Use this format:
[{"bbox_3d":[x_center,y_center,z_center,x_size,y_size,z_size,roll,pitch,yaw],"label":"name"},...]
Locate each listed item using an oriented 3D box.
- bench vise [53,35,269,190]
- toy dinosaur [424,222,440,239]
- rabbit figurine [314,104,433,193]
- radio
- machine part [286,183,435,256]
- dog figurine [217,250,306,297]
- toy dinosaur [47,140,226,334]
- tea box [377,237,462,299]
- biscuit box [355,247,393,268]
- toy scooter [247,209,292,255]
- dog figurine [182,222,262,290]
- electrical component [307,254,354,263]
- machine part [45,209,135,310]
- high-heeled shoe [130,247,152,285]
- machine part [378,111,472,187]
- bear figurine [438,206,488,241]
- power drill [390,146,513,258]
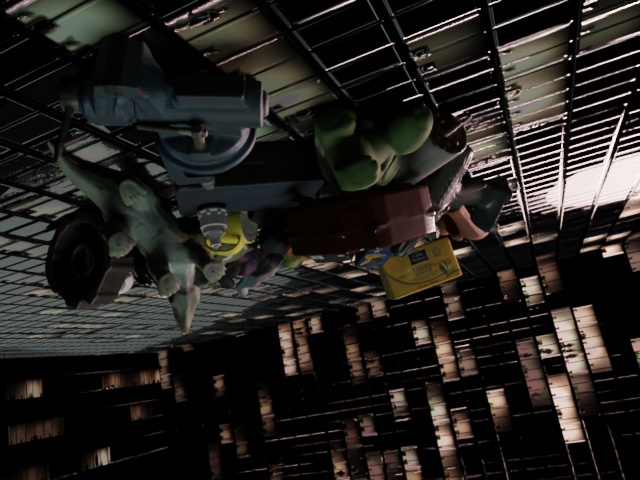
[{"bbox_3d":[-0.170,-0.123,0.629,0.224,0.129,0.240,-10,158,-8],"label":"bench vise"},{"bbox_3d":[0.161,-0.048,1.208,0.199,0.105,0.470,-9,158,25],"label":"toy dinosaur"},{"bbox_3d":[0.089,-0.133,0.795,0.170,0.121,0.159,-25,165,-6],"label":"rabbit figurine"},{"bbox_3d":[-0.119,-0.097,0.867,0.230,0.073,0.131,-5,166,-16],"label":"radio"},{"bbox_3d":[0.063,-0.035,0.857,0.201,0.087,0.201,-16,-172,-38],"label":"machine part"},{"bbox_3d":[-0.136,0.030,1.271,0.219,0.108,0.191,-28,141,18],"label":"dog figurine"},{"bbox_3d":[-0.283,-0.019,0.873,0.131,0.404,0.192,-39,-149,-14],"label":"toy dinosaur"},{"bbox_3d":[0.225,0.065,1.234,0.170,0.098,0.068,-21,177,-8],"label":"tea box"},{"bbox_3d":[0.122,0.002,1.105,0.063,0.059,0.202,5,159,-9],"label":"biscuit box"},{"bbox_3d":[-0.055,-0.028,0.978,0.135,0.184,0.075,8,121,-24],"label":"toy scooter"},{"bbox_3d":[-0.206,-0.015,1.114,0.190,0.121,0.172,-42,129,16],"label":"dog figurine"},{"bbox_3d":[-0.002,-0.003,1.149,0.134,0.058,0.114,-4,141,41],"label":"electrical component"},{"bbox_3d":[-0.410,0.035,0.955,0.179,0.179,0.056,-17,166,25],"label":"machine part"},{"bbox_3d":[-0.358,0.046,1.092,0.086,0.145,0.248,-4,163,-20],"label":"high-heeled shoe"},{"bbox_3d":[0.160,-0.139,0.889,0.079,0.079,0.243,-3,164,-28],"label":"machine part"},{"bbox_3d":[0.313,-0.066,1.265,0.120,0.131,0.196,-41,-154,-14],"label":"bear figurine"},{"bbox_3d":[0.245,-0.063,0.996,0.207,0.231,0.086,9,-158,-28],"label":"power drill"}]
